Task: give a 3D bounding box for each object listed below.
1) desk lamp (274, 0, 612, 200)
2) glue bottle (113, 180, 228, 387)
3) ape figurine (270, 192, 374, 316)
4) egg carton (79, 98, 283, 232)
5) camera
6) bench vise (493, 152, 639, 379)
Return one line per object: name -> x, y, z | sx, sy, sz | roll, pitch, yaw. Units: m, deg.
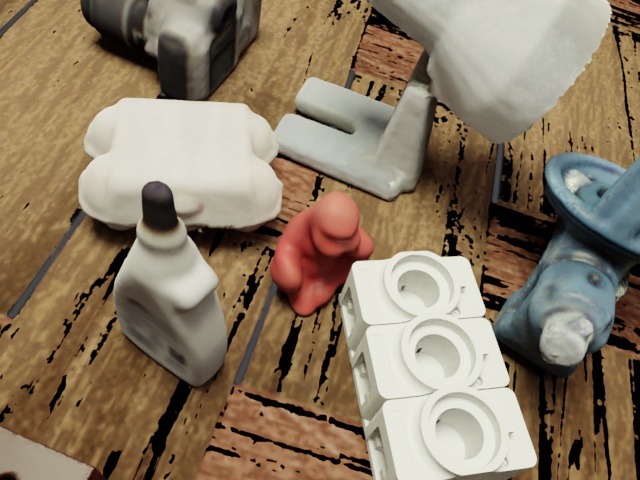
desk lamp -> 0.078, -0.131, 0.447 | 0.203, 0.213, 0.118 | 22, 55, 4
glue bottle -> -0.087, 0.025, 0.330 | 0.078, 0.173, 0.037 | 34, 56, 12
ape figurine -> 0.004, 0.001, 0.416 | 0.078, 0.092, 0.076 | 0, 56, -11
egg carton -> -0.105, -0.054, 0.444 | 0.150, 0.069, 0.107 | -1, 56, -12
camera -> -0.138, -0.221, 0.532 | 0.136, 0.101, 0.143 | 24, 55, 5
bench vise -> 0.217, -0.008, 0.389 | 0.121, 0.220, 0.207 | 17, 54, 0
